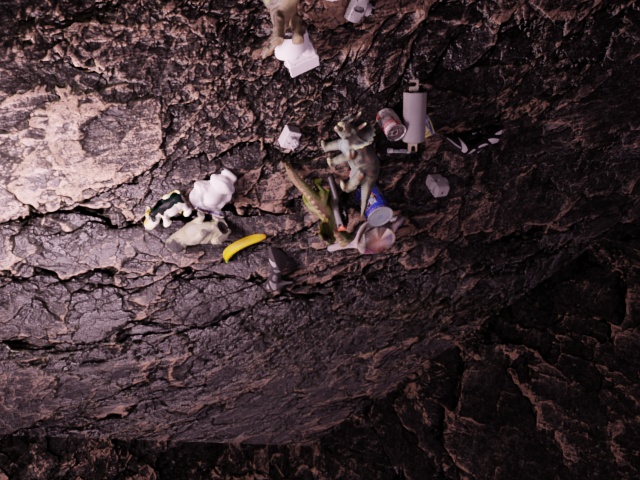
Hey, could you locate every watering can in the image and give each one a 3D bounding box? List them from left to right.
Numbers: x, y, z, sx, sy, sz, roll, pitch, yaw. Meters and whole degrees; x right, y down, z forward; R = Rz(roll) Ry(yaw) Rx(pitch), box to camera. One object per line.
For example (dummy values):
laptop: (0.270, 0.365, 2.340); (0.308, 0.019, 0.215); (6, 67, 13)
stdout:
watering can: (0.183, -0.004, 2.076); (0.346, 0.227, 0.103); (-27, 103, 10)

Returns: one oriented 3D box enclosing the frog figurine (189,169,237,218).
frog figurine: (-0.354, -0.165, 1.712); (0.136, 0.123, 0.160); (21, 88, -31)

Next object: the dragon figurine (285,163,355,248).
dragon figurine: (0.006, -0.093, 1.847); (0.121, 0.248, 0.405); (-32, 143, 18)
